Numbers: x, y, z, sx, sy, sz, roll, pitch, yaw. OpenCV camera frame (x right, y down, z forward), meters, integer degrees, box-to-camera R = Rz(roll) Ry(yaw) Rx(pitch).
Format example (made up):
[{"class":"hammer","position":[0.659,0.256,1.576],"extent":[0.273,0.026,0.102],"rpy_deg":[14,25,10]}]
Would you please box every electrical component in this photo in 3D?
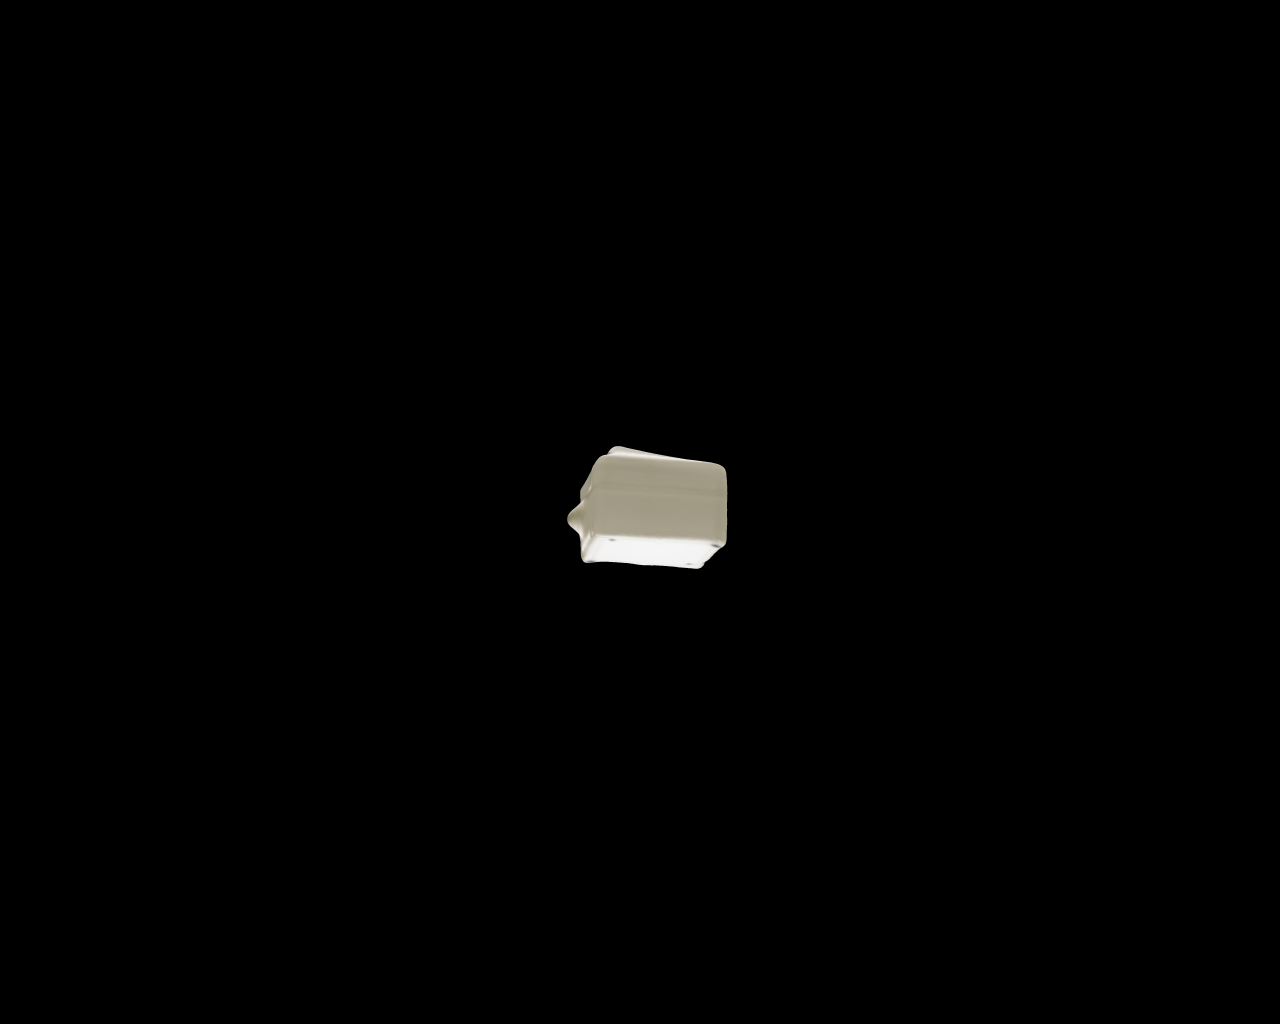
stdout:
[{"class":"electrical component","position":[0.001,-0.003,0.650],"extent":[0.096,0.061,0.061],"rpy_deg":[4,-19,-12]}]
